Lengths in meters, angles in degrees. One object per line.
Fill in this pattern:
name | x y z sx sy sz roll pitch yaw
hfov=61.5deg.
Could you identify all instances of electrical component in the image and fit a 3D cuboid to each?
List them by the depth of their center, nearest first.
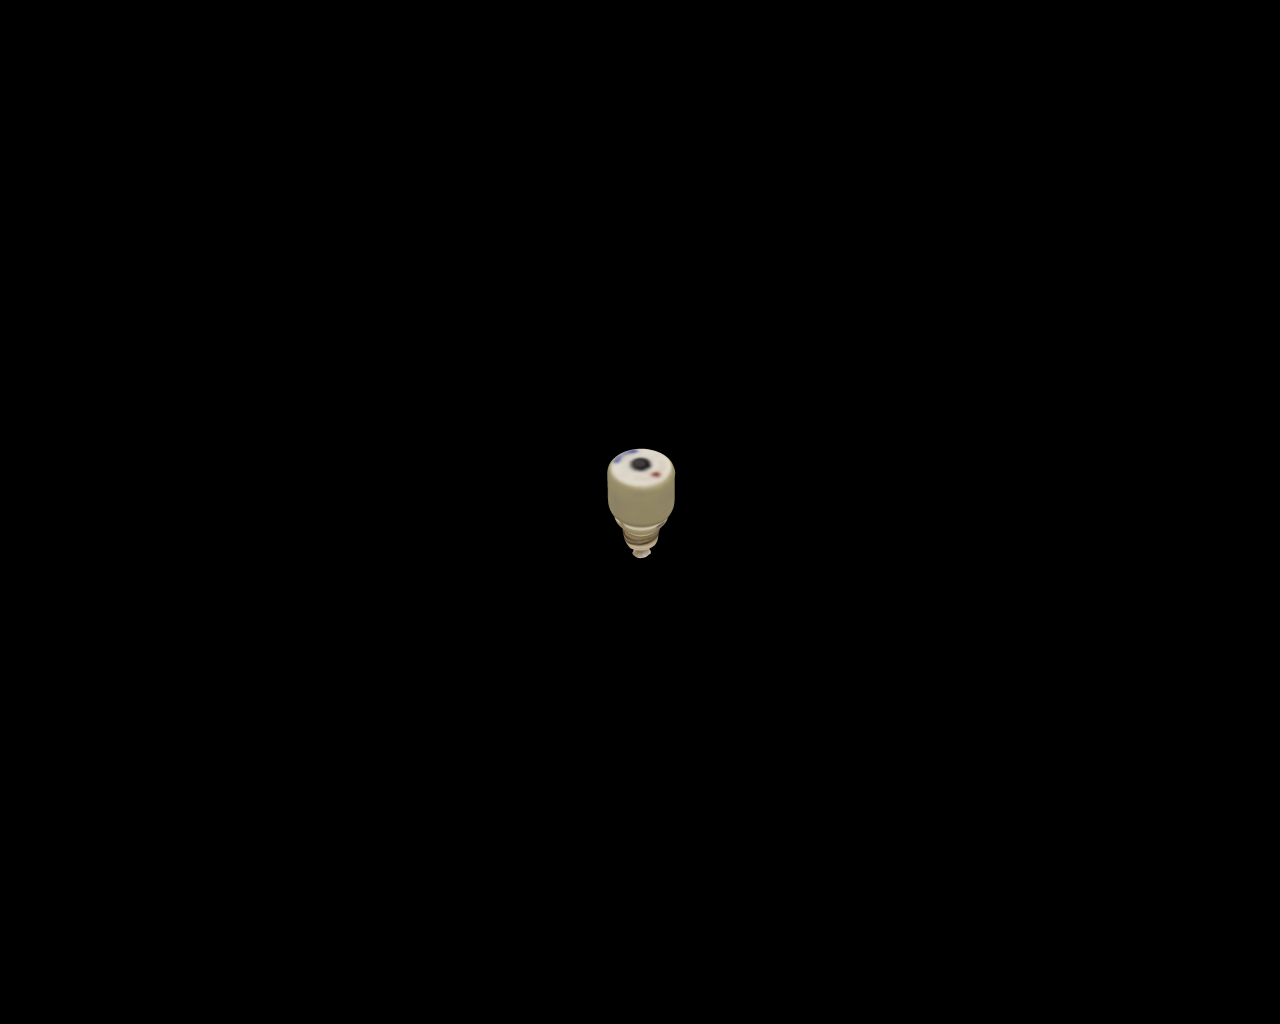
electrical component | 0.001 -0.003 0.650 0.040 0.078 0.040 0 42 0
